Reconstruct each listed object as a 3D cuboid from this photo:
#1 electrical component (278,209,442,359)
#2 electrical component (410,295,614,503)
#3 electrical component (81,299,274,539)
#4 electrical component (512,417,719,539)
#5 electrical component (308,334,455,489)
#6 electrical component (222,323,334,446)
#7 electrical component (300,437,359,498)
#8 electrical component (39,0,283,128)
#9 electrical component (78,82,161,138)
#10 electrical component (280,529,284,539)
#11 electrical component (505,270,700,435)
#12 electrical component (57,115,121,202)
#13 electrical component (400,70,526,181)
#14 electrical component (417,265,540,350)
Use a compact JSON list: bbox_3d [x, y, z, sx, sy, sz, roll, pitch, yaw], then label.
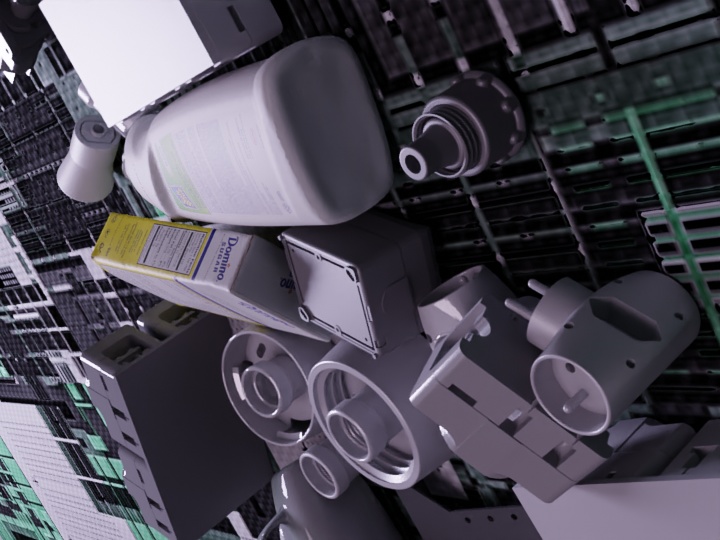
[{"bbox_3d":[0.000,0.000,0.638,0.096,0.061,0.061,24,136,50],"label":"electrical component"},{"bbox_3d":[0.077,0.067,0.537,0.089,0.050,0.055,36,131,-2],"label":"electrical component"},{"bbox_3d":[-0.148,0.122,0.885,0.060,0.105,0.186,20,134,41],"label":"electrical component"},{"bbox_3d":[0.178,0.129,0.525,0.186,0.060,0.105,-21,102,56],"label":"electrical component"},{"bbox_3d":[0.013,0.091,0.697,0.108,0.060,0.108,32,141,31],"label":"electrical component"},{"bbox_3d":[-0.051,0.077,0.784,0.099,0.064,0.099,18,120,34],"label":"electrical component"},{"bbox_3d":[-0.014,0.137,0.785,0.040,0.046,0.040,32,141,31],"label":"electrical component"},{"bbox_3d":[-0.119,-0.153,0.643,0.150,0.062,0.089,-12,110,55],"label":"electrical component"},{"bbox_3d":[-0.168,-0.120,0.755,0.046,0.040,0.040,46,146,2],"label":"electrical component"},{"bbox_3d":[-0.047,0.205,0.895,0.040,0.040,0.046,27,132,35],"label":"electrical component"},{"bbox_3d":[0.106,0.029,0.509,0.079,0.077,0.043,33,142,30],"label":"electrical component"},{"bbox_3d":[-0.208,-0.088,0.832,0.044,0.044,0.065,47,142,11],"label":"electrical component"},{"bbox_3d":[0.046,-0.064,0.515,0.048,0.062,0.048,32,141,31],"label":"electrical component"},{"bbox_3d":[0.080,0.036,0.579,0.079,0.044,0.077,-24,101,53],"label":"electrical component"}]
